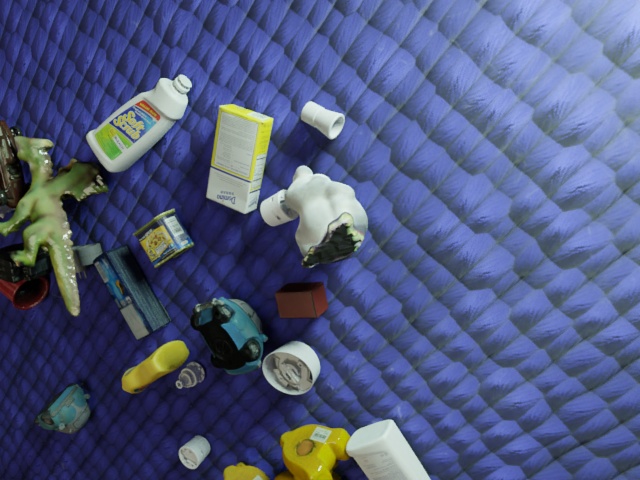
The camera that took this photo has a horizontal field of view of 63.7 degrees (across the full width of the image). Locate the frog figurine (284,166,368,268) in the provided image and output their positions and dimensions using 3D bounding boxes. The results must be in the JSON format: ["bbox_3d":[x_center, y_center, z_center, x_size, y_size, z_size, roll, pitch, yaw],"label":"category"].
[{"bbox_3d":[0.003,-0.044,0.865,0.134,0.123,0.163,-64,38,34],"label":"frog figurine"}]

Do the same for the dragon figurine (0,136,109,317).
[{"bbox_3d":[-0.552,-0.064,1.102,0.241,0.122,0.414,-46,74,11],"label":"dragon figurine"}]
